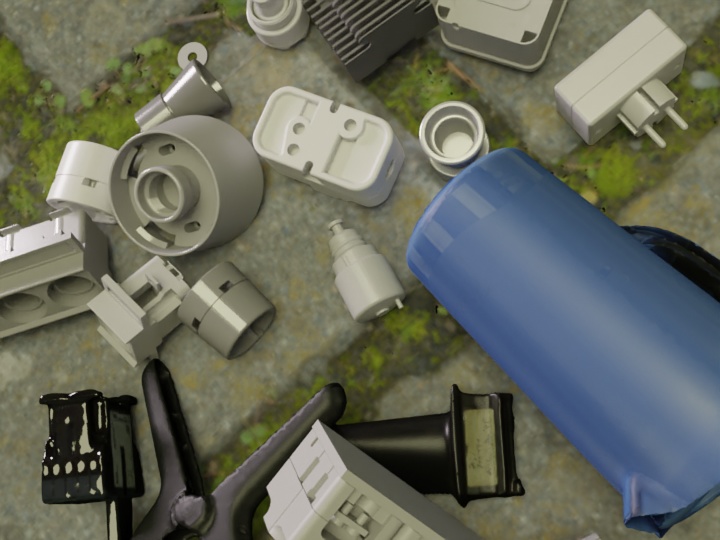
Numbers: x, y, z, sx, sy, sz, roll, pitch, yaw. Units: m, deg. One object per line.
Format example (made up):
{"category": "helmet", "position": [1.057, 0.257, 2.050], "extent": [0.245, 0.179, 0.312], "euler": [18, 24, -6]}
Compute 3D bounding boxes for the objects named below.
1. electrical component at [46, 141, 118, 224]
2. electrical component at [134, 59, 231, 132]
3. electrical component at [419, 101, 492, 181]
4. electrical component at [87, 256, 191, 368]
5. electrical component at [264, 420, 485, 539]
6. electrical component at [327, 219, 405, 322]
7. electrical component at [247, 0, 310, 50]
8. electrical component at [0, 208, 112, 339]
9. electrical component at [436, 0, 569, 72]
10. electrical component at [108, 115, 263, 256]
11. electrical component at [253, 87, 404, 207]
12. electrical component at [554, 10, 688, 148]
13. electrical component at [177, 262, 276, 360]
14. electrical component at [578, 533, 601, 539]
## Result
{"category": "electrical component", "position": [-0.200, -0.065, 0.801], "extent": [0.055, 0.055, 0.047], "euler": [10, 78, 14]}
{"category": "electrical component", "position": [-0.135, -0.120, 0.804], "extent": [0.065, 0.044, 0.044], "euler": [-36, 74, 8]}
{"category": "electrical component", "position": [0.067, -0.087, 0.745], "extent": [0.045, 0.055, 0.045], "euler": [-2, 79, 12]}
{"category": "electrical component", "position": [-0.153, 0.028, 0.765], "extent": [0.064, 0.081, 0.042], "euler": [-40, 73, -21]}
{"category": "electrical component", "position": [0.020, 0.170, 0.654], "extent": [0.150, 0.089, 0.061], "euler": [38, 90, -17]}
{"category": "electrical component", "position": [0.000, 0.000, 0.751], "extent": [0.040, 0.040, 0.078], "euler": [-30, 74, 5]}
{"category": "electrical component", "position": [-0.063, -0.191, 0.790], "extent": [0.043, 0.062, 0.043], "euler": [-2, 79, 12]}
{"category": "electrical component", "position": [-0.247, 0.005, 0.788], "extent": [0.121, 0.078, 0.063], "euler": [-17, 52, 9]}
{"category": "electrical component", "position": [0.109, -0.205, 0.758], "extent": [0.078, 0.057, 0.113], "euler": [20, 84, 15]}
{"category": "electrical component", "position": [-0.128, -0.059, 0.774], "extent": [0.099, 0.064, 0.099], "euler": [6, 106, 20]}
{"category": "electrical component", "position": [-0.020, -0.085, 0.761], "extent": [0.095, 0.059, 0.053], "euler": [22, 85, 15]}
{"category": "electrical component", "position": [0.188, -0.116, 0.728], "extent": [0.083, 0.047, 0.075], "euler": [-40, 74, 3]}
{"category": "electrical component", "position": [-0.093, 0.030, 0.759], "extent": [0.047, 0.055, 0.055], "euler": [41, 90, 13]}
{"category": "electrical component", "position": [0.138, 0.206, 0.661], "extent": [0.051, 0.080, 0.080], "euler": [-25, 75, 1]}
